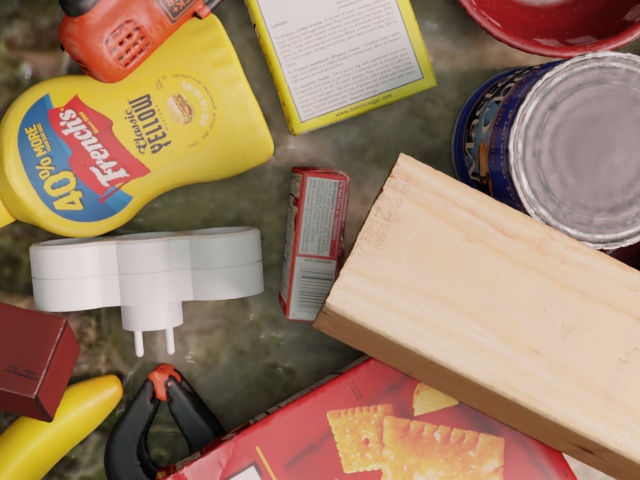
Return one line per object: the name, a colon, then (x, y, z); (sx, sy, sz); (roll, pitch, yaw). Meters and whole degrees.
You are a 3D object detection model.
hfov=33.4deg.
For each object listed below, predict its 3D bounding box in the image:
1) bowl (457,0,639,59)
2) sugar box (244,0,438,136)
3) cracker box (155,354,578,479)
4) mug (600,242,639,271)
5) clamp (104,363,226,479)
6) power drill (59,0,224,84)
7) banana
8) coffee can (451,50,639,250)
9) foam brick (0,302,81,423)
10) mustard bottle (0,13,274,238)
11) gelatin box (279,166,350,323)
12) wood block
bowl: (0.142, -0.189, 0.644); (0.162, 0.055, 0.162); (0, 96, -5)
sugar box: (-0.003, -0.160, 0.641); (0.093, 0.048, 0.176); (-19, 93, -2)
cracker box: (0.035, 0.156, 0.620); (0.213, 0.072, 0.164); (-29, 85, -9)
mug: (0.203, 0.051, 0.662); (0.117, 0.093, 0.081); (-35, 103, 21)
clamp: (-0.084, 0.165, 0.669); (0.120, 0.039, 0.171); (5, 98, -6)
power drill: (-0.095, -0.197, 0.535); (0.184, 0.057, 0.187); (-47, 133, -9)
banana: (-0.190, 0.165, 0.664); (0.069, 0.037, 0.198); (22, 95, -24)
coffee can: (0.140, -0.052, 0.614); (0.102, 0.140, 0.103); (-1, 96, -5)
foam brick: (-0.190, 0.069, 0.630); (0.078, 0.051, 0.053); (15, 65, 4)
mustard bottle: (-0.131, -0.056, 0.633); (0.191, 0.058, 0.096); (-24, 98, -2)
gelatin box: (-0.004, 0.001, 0.642); (0.030, 0.073, 0.089); (7, 94, -7)
wood block: (0.109, 0.048, 0.561); (0.206, 0.091, 0.090); (27, 78, 1)
